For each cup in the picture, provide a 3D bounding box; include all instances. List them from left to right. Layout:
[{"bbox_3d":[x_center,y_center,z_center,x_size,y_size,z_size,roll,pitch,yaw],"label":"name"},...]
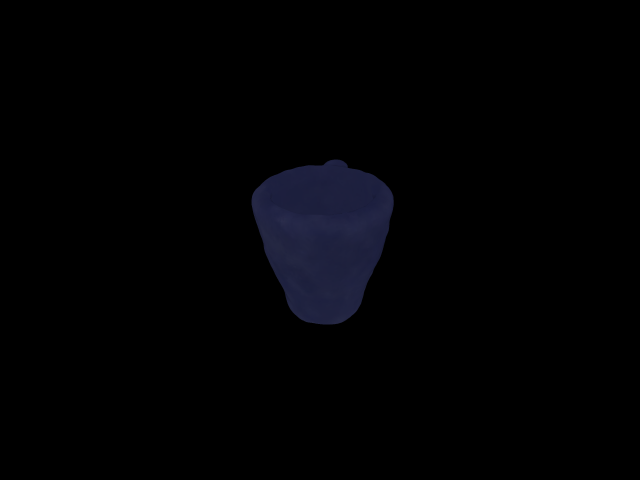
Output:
[{"bbox_3d":[0.004,0.001,0.400,0.091,0.095,0.118,4,29,7],"label":"cup"}]
